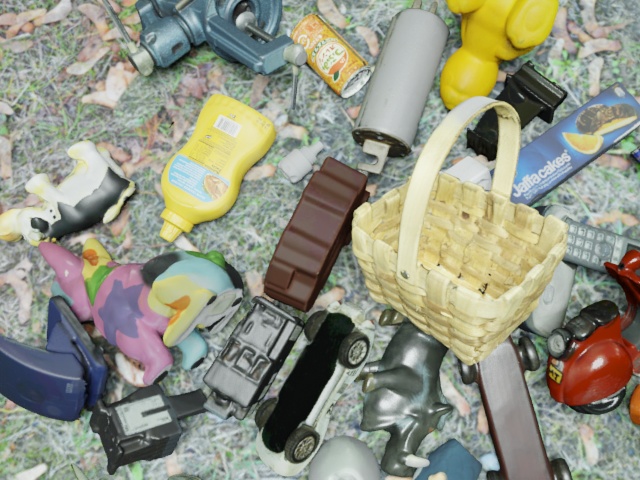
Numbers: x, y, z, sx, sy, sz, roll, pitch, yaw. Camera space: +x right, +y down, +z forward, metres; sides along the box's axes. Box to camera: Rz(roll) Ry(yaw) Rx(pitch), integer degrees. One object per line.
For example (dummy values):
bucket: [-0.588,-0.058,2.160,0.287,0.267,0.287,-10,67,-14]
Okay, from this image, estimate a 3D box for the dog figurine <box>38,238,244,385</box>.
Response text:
dog figurine: [-0.215,0.049,0.618,0.219,0.108,0.191,39,109,14]

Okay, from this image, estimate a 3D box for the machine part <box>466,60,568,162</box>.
machine part: [0.244,-0.159,0.678,0.139,0.039,0.084,-43,85,-7]

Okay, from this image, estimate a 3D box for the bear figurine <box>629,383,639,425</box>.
bear figurine: [0.429,0.147,0.580,0.132,0.120,0.196,-3,42,43]

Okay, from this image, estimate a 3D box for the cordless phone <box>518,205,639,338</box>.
cordless phone: [0.305,0.051,0.612,0.184,0.088,0.146,17,80,2]

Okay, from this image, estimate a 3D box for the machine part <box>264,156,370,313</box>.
machine part: [-0.001,-0.002,0.594,0.056,0.179,0.179,26,81,7]

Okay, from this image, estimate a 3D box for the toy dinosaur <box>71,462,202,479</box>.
toy dinosaur: [-0.093,0.373,0.555,0.405,0.131,0.192,13,79,12]

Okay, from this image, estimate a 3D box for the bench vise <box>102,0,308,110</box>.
bench vise: [-0.118,-0.258,0.663,0.224,0.128,0.241,-35,57,-25]

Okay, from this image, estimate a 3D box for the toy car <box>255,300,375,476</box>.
toy car: [-0.006,0.162,0.603,0.074,0.056,0.201,26,84,44]

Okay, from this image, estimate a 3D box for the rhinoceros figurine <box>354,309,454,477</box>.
rhinoceros figurine: [0.098,0.164,0.607,0.112,0.073,0.190,20,76,-6]

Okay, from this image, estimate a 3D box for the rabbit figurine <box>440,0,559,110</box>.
rabbit figurine: [0.196,-0.243,0.650,0.122,0.173,0.162,24,37,6]

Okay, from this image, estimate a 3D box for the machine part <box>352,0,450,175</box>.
machine part: [0.102,-0.195,0.672,0.079,0.079,0.243,18,79,6]

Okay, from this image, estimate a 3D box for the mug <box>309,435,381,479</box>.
mug: [0.029,0.270,0.568,0.081,0.107,0.109,-22,76,0]

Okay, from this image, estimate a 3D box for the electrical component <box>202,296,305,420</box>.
electrical component: [-0.074,0.133,0.597,0.058,0.115,0.134,30,80,10]

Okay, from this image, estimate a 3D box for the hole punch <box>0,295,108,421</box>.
hole punch: [-0.299,0.142,0.590,0.116,0.142,0.092,44,41,15]

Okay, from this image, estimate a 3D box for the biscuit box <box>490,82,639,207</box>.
biscuit box: [0.292,-0.104,0.651,0.203,0.062,0.059,-35,78,-5]

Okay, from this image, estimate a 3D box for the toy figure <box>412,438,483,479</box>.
toy figure: [0.114,0.289,0.582,0.154,0.058,0.064,-48,115,-7]

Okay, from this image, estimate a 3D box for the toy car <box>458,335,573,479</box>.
toy car: [0.214,0.199,0.600,0.089,0.053,0.202,-16,82,9]

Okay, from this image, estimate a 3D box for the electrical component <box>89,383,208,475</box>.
electrical component: [-0.190,0.204,0.610,0.075,0.119,0.047,48,125,29]

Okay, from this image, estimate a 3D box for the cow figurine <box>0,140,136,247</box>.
cow figurine: [-0.315,-0.038,0.671,0.167,0.068,0.098,-42,85,-5]

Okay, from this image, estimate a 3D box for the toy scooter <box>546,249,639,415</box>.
toy scooter: [0.302,0.087,0.548,0.184,0.075,0.135,-34,116,-2]
